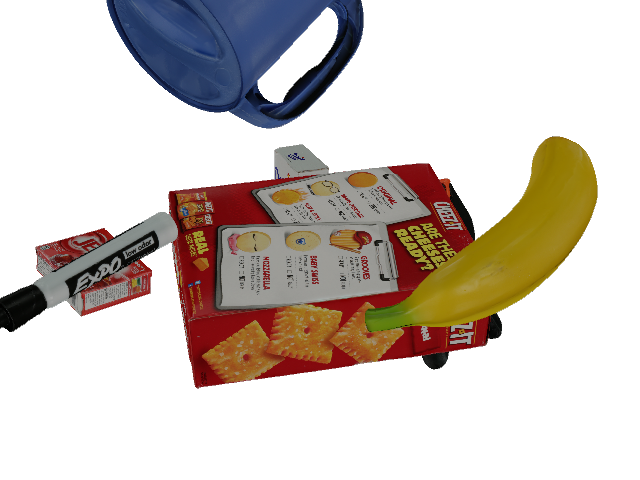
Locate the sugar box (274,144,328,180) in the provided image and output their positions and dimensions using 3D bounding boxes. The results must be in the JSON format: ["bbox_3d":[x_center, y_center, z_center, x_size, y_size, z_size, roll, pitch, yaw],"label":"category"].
[{"bbox_3d":[-0.025,-0.018,1.289,0.048,0.176,0.093,-10,25,-17],"label":"sugar box"}]

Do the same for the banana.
[{"bbox_3d":[0.103,-0.009,0.555,0.070,0.037,0.197,15,38,36],"label":"banana"}]

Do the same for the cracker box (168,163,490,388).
[{"bbox_3d":[0.001,0.021,0.796,0.213,0.072,0.164,-7,36,-9],"label":"cracker box"}]

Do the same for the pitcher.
[{"bbox_3d":[-0.033,-0.213,0.833,0.145,0.242,0.149,27,-31,29],"label":"pitcher"}]

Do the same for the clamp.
[{"bbox_3d":[0.115,0.032,0.984,0.039,0.171,0.120,-11,12,35],"label":"clamp"}]

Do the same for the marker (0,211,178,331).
[{"bbox_3d":[-0.131,0.017,0.595,0.120,0.020,0.020,-32,21,-37],"label":"marker"}]

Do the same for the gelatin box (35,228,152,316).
[{"bbox_3d":[-0.209,0.027,0.982,0.073,0.030,0.089,-18,40,-36],"label":"gelatin box"}]
